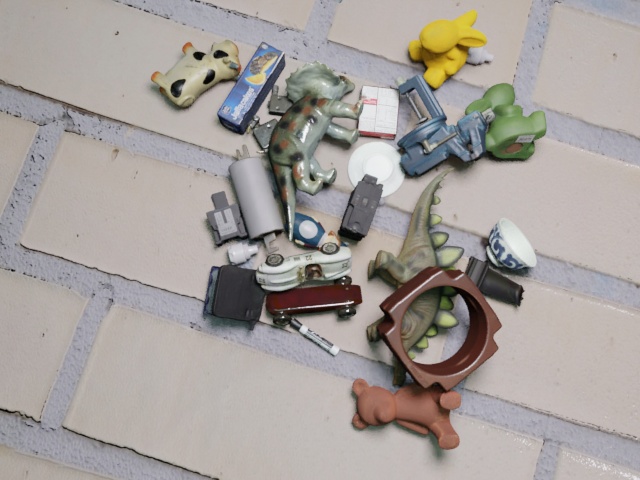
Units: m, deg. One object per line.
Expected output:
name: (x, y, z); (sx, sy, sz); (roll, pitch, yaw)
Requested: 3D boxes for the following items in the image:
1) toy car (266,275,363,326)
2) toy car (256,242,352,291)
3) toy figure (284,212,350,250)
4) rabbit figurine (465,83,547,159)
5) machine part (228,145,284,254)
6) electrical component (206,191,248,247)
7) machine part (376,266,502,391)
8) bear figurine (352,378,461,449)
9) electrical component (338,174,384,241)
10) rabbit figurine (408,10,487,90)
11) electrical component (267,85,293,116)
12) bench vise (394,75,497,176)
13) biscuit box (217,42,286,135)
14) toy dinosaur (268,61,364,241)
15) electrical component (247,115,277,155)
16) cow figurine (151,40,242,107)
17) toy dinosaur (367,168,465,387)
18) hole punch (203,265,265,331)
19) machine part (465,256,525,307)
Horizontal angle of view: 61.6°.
toy car: (-0.012, 0.127, 1.134); (0.202, 0.053, 0.089); (-6, 61, -4)
toy car: (-0.031, 0.057, 1.101); (0.202, 0.073, 0.056); (-12, 47, -9)
toy figure: (-0.003, -0.002, 1.154); (0.154, 0.058, 0.064); (32, 109, 2)
rabbit figurine: (0.399, -0.269, 1.197); (0.159, 0.121, 0.170); (-8, 63, 4)
machine part: (-0.138, -0.087, 1.153); (0.079, 0.079, 0.243); (-18, 83, -4)
electrical component: (-0.204, -0.051, 1.160); (0.075, 0.048, 0.119); (-14, 83, -5)
machine part: (0.227, 0.167, 1.038); (0.201, 0.087, 0.201); (-37, 98, -5)
bear figurine: (0.166, 0.337, 1.069); (0.196, 0.132, 0.120); (3, 94, -8)
electrical component: (0.087, -0.069, 1.137); (0.058, 0.115, 0.134); (20, 81, -3)
rabbit figurine: (0.271, -0.416, 1.154); (0.162, 0.173, 0.122); (-18, 81, 21)
electrical component: (-0.087, -0.303, 1.216); (0.063, 0.021, 0.094); (6, 81, -1)
bench vise: (0.244, -0.257, 1.144); (0.224, 0.129, 0.240); (-32, 84, 36)
biscuit box: (-0.151, -0.337, 1.199); (0.059, 0.063, 0.202); (29, 81, 4)
toy dinosaur: (-0.036, -0.215, 1.138); (0.192, 0.131, 0.405); (28, 78, 16)
electrical component: (-0.117, -0.230, 1.191); (0.078, 0.045, 0.102); (-24, 83, -4)
cow figurine: (-0.258, -0.371, 1.191); (0.127, 0.085, 0.195); (43, 80, 11)
toy dinosaur: (0.203, 0.075, 1.128); (0.199, 0.105, 0.471); (5, 90, -9)
hole punch: (-0.180, 0.112, 1.124); (0.115, 0.092, 0.142); (15, 76, -30)
machine part: (0.376, 0.093, 1.159); (0.139, 0.039, 0.084); (28, 75, 4)
